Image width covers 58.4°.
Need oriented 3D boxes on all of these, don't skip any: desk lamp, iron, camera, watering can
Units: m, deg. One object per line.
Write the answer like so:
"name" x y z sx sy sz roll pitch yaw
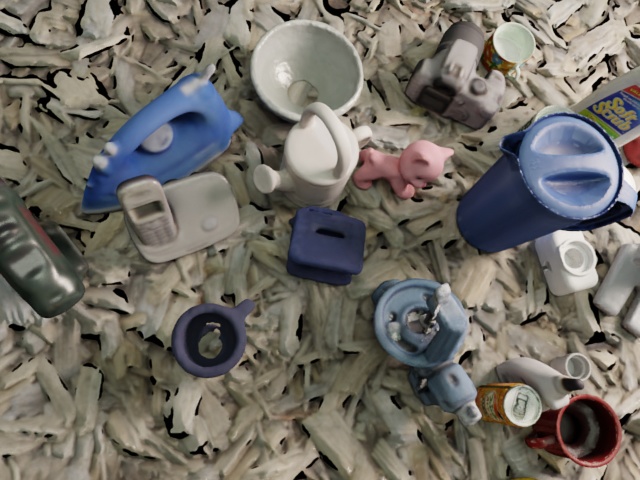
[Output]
"desk lamp" 0.526 0.026 0.805 0.118 0.213 0.203 35 74 2
"iron" -0.228 -0.136 0.771 0.258 0.141 0.118 -42 85 -15
"camera" 0.225 -0.268 0.891 0.143 0.100 0.137 25 74 -2
"watering can" -0.004 -0.110 0.770 0.101 0.194 0.173 38 74 2

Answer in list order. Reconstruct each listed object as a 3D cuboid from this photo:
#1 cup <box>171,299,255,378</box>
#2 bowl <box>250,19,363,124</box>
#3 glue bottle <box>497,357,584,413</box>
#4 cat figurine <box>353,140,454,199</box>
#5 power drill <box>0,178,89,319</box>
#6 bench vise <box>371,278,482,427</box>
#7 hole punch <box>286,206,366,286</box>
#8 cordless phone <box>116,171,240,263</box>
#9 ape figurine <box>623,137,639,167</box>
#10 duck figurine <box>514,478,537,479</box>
"cup" -0.132 0.123 0.745 0.118 0.095 0.091 -43 85 -15
"bowl" -0.023 -0.239 0.861 0.167 0.074 0.167 2 76 -8
"glue bottle" 0.293 0.191 0.751 0.037 0.173 0.078 -20 80 -12
"cat figurine" 0.121 -0.111 0.829 0.128 0.117 0.067 11 75 -5
"power drill" -0.358 -0.002 0.684 0.076 0.208 0.229 -40 85 -15
"bench vise" 0.158 0.127 0.722 0.207 0.219 0.121 44 75 4
"hole punch" 0.007 0.003 0.798 0.108 0.091 0.101 11 75 -5
"cordless phone" -0.180 -0.045 0.733 0.148 0.185 0.094 -25 81 -13
"ape figurine" 0.535 -0.163 0.916 0.078 0.092 0.076 27 74 -1
"duck figurine" 0.275 0.361 0.752 0.105 0.086 0.077 -25 81 -13
